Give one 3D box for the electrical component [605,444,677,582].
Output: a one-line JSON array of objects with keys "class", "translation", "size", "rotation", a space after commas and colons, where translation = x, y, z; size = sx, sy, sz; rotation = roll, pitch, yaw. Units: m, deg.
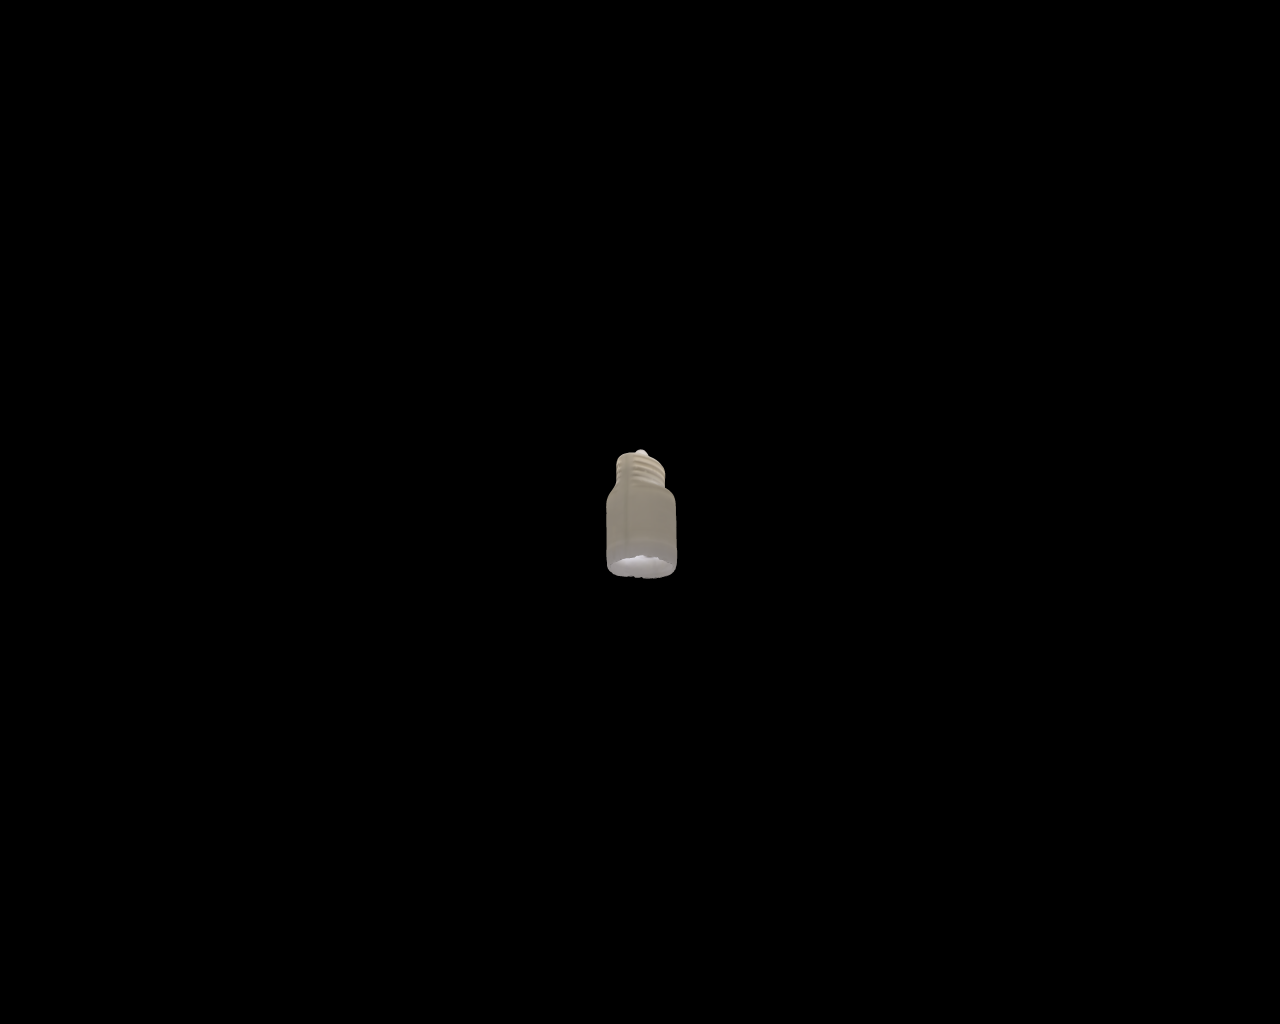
[{"class": "electrical component", "translation": [0.001, -0.003, 0.650], "size": [0.043, 0.081, 0.043], "rotation": [0, -22, 0]}]
